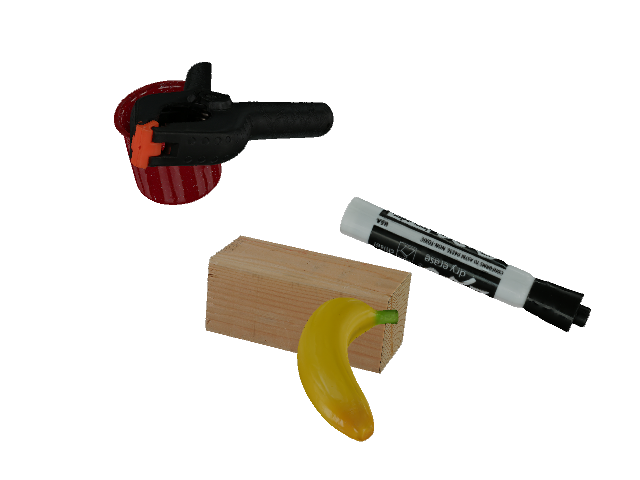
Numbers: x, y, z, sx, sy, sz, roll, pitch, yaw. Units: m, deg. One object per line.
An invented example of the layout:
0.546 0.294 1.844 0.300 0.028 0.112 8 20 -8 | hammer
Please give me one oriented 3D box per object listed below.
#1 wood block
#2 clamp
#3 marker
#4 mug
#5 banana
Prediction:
-0.015 0.068 1.182 0.206 0.091 0.090 13 22 17 | wood block
-0.082 -0.088 0.738 0.120 0.039 0.171 20 24 30 | clamp
0.067 0.011 0.495 0.121 0.020 0.020 24 6 13 | marker
-0.131 -0.095 0.986 0.093 0.081 0.117 13 47 18 | mug
0.016 0.084 0.794 0.070 0.037 0.197 4 23 9 | banana
